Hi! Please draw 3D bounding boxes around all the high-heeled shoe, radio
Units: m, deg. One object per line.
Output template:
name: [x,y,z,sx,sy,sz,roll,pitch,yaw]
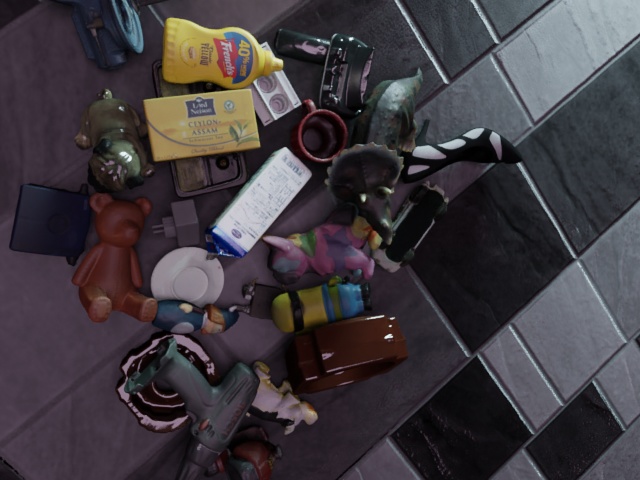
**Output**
high-heeled shoe: [0.282,-0.150,1.071,0.249,0.086,0.145,17,78,-5]
radio: [-0.205,-0.193,0.930,0.131,0.073,0.229,-11,99,-16]

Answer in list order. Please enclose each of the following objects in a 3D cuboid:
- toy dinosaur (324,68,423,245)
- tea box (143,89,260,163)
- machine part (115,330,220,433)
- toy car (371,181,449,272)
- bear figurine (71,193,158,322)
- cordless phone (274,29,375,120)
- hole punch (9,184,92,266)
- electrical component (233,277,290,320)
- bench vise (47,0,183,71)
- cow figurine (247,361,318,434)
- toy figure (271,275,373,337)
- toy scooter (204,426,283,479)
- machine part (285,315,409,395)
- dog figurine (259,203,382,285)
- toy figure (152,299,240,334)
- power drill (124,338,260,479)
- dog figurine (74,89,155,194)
toy dinosaur: [0.111,-0.193,0.938,0.131,0.192,0.405,17,73,5]
tea box: [-0.190,-0.181,0.863,0.170,0.068,0.098,-12,99,-15]
machine part: [-0.272,0.249,0.965,0.179,0.056,0.179,-2,95,-18]
toy car: [0.181,-0.027,1.076,0.073,0.056,0.201,38,83,-11]
bear figurine: [-0.329,0.025,0.892,0.120,0.132,0.195,13,97,-46]
cordless phone: [-0.001,-0.309,0.989,0.184,0.089,0.146,11,94,-6]
hole punch: [-0.436,-0.031,0.871,0.116,0.092,0.142,10,89,-21]
electrical component: [-0.104,0.110,1.007,0.102,0.045,0.078,18,89,-18]
bench vise: [-0.310,-0.393,0.843,0.241,0.129,0.223,-12,107,2]
cow figurine: [-0.087,0.314,1.021,0.167,0.068,0.098,42,89,-13]
toy figure: [0.002,0.113,0.954,0.180,0.089,0.082,-11,61,7]
toy scooter: [-0.127,0.390,0.977,0.135,0.184,0.075,-18,91,-40]
machine part: [0.043,0.209,0.980,0.201,0.201,0.087,-11,67,-16]
dog figurine: [-0.002,-0.003,0.997,0.219,0.108,0.191,12,93,-15]
toy figure: [-0.217,0.139,0.953,0.154,0.064,0.058,11,77,-26]
power drill: [-0.227,0.284,0.912,0.207,0.086,0.232,43,79,-13]
dog figurine: [-0.323,-0.159,0.837,0.121,0.191,0.172,-27,101,-13]
